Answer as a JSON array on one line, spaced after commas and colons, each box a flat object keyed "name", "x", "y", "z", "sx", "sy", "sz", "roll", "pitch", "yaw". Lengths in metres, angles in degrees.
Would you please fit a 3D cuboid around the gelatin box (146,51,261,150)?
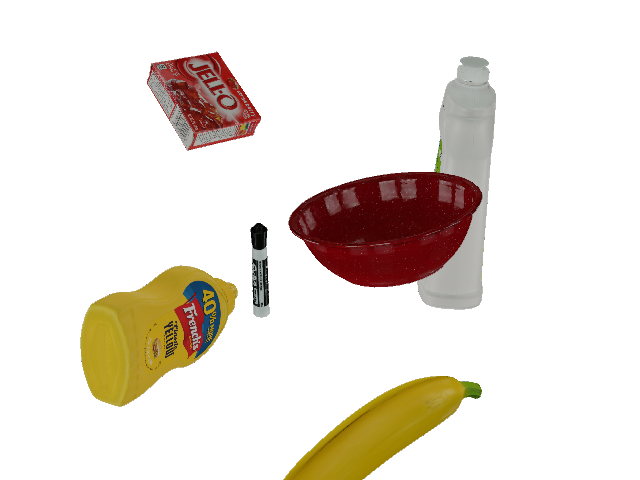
[{"name": "gelatin box", "x": -0.109, "y": -0.131, "z": 0.991, "sx": 0.073, "sy": 0.089, "sz": 0.030, "roll": -17, "pitch": -27, "yaw": -34}]

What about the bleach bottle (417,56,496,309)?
[{"name": "bleach bottle", "x": 0.143, "y": -0.060, "z": 1.088, "sx": 0.068, "sy": 0.251, "sz": 0.102, "roll": 3, "pitch": 30, "yaw": -1}]

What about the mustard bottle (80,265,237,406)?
[{"name": "mustard bottle", "x": -0.139, "y": 0.076, "z": 0.998, "sx": 0.058, "sy": 0.096, "sz": 0.191, "roll": 11, "pitch": 21, "yaw": 29}]

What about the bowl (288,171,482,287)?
[{"name": "bowl", "x": 0.058, "y": -0.005, "z": 0.891, "sx": 0.162, "sy": 0.055, "sz": 0.162, "roll": -10, "pitch": 21, "yaw": 4}]

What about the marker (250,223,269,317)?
[{"name": "marker", "x": -0.069, "y": 0.034, "z": 1.210, "sx": 0.020, "sy": 0.121, "sz": 0.020, "roll": 0, "pitch": 33, "yaw": 0}]

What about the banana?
[{"name": "banana", "x": 0.026, "y": 0.148, "z": 0.715, "sx": 0.197, "sy": 0.069, "sz": 0.037, "roll": -35, "pitch": 44, "yaw": -4}]
